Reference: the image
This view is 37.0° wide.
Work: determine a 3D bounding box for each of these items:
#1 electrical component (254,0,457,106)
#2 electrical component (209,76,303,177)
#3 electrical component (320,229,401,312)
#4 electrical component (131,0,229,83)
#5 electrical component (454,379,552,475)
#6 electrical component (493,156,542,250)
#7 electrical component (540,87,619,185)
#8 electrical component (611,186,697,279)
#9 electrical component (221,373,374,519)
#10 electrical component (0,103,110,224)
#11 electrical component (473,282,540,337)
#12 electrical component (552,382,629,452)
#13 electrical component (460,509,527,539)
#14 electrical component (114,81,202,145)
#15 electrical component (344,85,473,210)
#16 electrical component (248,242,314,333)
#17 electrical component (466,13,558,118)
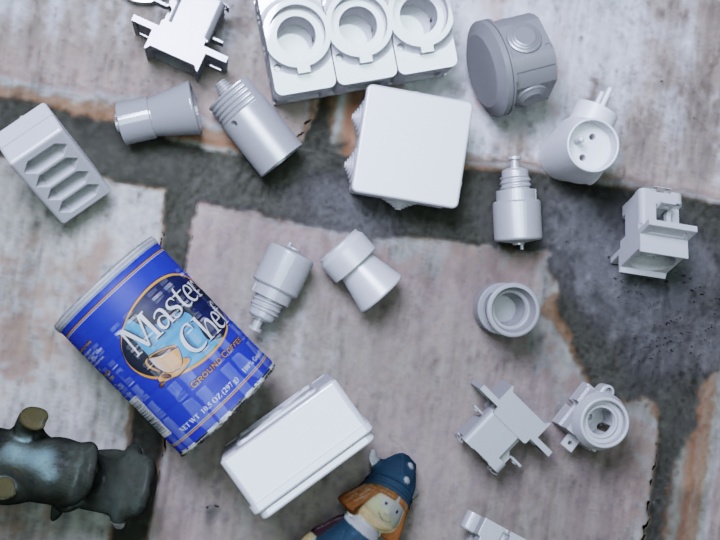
[{"bbox_3d":[-0.004,-0.194,0.878,0.150,0.062,0.089,-11,91,-7],"label":"electrical component"},{"bbox_3d":[-0.089,-0.121,0.876,0.043,0.043,0.081,-39,94,-6],"label":"electrical component"},{"bbox_3d":[0.000,0.000,0.885,0.045,0.045,0.055,-42,94,-6],"label":"electrical component"},{"bbox_3d":[-0.140,-0.193,0.871,0.081,0.042,0.063,24,85,-7],"label":"electrical component"},{"bbox_3d":[0.117,0.132,0.900,0.081,0.042,0.064,45,86,-4],"label":"electrical component"},{"bbox_3d":[0.132,-0.056,0.905,0.040,0.040,0.078,-3,89,-7],"label":"electrical component"},{"bbox_3d":[0.189,-0.115,0.894,0.044,0.077,0.079,26,86,-6],"label":"electrical component"},{"bbox_3d":[0.246,-0.032,0.905,0.042,0.081,0.063,10,66,-7],"label":"electrical component"},{"bbox_3d":[-0.051,0.135,0.846,0.109,0.109,0.056,-35,91,-6],"label":"electrical component"},{"bbox_3d":[-0.248,-0.094,0.845,0.047,0.083,0.075,-36,56,-6],"label":"electrical component"},{"bbox_3d":[0.121,0.032,0.895,0.045,0.055,0.045,0,89,-7],"label":"electrical component"},{"bbox_3d":[0.196,0.125,0.903,0.048,0.055,0.066,40,85,-5],"label":"electrical component"},{"bbox_3d":[0.106,0.240,0.897,0.066,0.048,0.055,29,78,-6],"label":"electrical component"},{"bbox_3d":[-0.165,-0.124,0.868,0.065,0.044,0.044,-13,91,-2],"label":"electrical component"},{"bbox_3d":[0.040,-0.099,0.889,0.100,0.048,0.099,9,88,-7],"label":"electrical component"},{"bbox_3d":[-0.069,0.014,0.878,0.040,0.040,0.078,27,86,-6],"label":"electrical component"},{"bbox_3d":[0.123,-0.169,0.886,0.051,0.080,0.080,-16,91,-12],"label":"electrical component"}]
